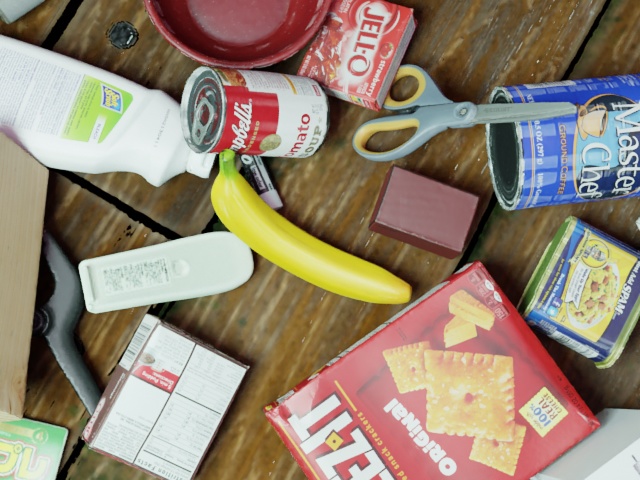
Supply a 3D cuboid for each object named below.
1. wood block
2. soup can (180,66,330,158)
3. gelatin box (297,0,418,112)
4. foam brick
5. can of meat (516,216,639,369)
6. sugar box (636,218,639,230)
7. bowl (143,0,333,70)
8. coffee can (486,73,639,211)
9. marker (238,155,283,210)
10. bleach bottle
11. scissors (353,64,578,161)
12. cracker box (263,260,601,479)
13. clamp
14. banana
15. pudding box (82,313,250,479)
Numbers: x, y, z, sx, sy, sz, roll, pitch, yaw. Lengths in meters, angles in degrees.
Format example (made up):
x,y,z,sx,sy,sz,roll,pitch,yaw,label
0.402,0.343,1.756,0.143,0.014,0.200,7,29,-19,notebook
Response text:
x,y,z,sx,sy,sz,roll,pitch,yaw,label
-0.273,0.027,0.798,0.090,0.090,0.206,-7,66,16,wood block
-0.051,-0.101,0.855,0.102,0.069,0.068,0,82,-35,soup can
0.032,-0.161,0.897,0.073,0.030,0.089,21,81,17,gelatin box
0.086,-0.023,0.882,0.078,0.053,0.051,20,82,-1,foam brick
0.220,0.042,0.881,0.084,0.057,0.102,28,81,2,can of meat
0.332,0.026,0.858,0.093,0.048,0.176,-40,118,-7,sugar box
-0.068,-0.214,0.895,0.162,0.055,0.162,0,83,-4,bowl
0.217,-0.081,0.873,0.140,0.103,0.103,-6,83,-4,coffee can
-0.063,-0.080,0.897,0.020,0.020,0.121,-23,85,-6,marker
-0.208,-0.096,0.868,0.250,0.068,0.102,19,79,-3,bleach bottle
0.112,-0.115,0.855,0.202,0.016,0.096,-15,58,35,scissors
0.087,0.142,0.853,0.213,0.072,0.164,-35,86,-6,cracker box
-0.220,0.074,0.858,0.120,0.039,0.171,12,79,-17,clamp
-0.017,0.003,0.864,0.197,0.070,0.037,35,65,-17,banana
-0.121,0.128,0.845,0.090,0.039,0.113,31,83,-23,pudding box
